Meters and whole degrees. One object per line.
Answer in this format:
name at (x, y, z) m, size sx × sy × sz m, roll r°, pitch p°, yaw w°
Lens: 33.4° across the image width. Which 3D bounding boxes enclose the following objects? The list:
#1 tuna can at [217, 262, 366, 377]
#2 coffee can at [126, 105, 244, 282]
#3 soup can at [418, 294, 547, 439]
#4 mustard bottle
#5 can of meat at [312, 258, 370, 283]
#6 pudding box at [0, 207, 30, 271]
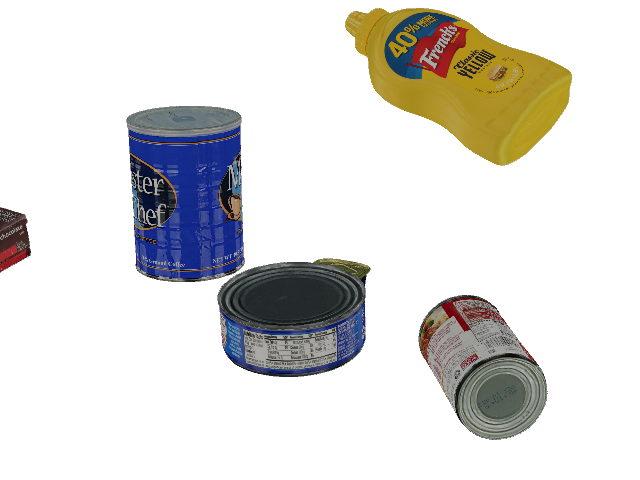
tuna can at (-0.016, 0.045, 0.620) m, size 0.086 × 0.034 × 0.086 m, roll -2°, pitch 23°, yaw 1°
coffee can at (-0.122, -0.045, 0.977) m, size 0.103 × 0.140 × 0.103 m, roll 0°, pitch 18°, yaw 0°
soup can at (0.117, 0.090, 0.778) m, size 0.068 × 0.068 × 0.102 m, roll 0°, pitch 21°, yaw -10°
mustard bottle at (0.097, -0.138, 0.855) m, size 0.192 × 0.096 × 0.058 m, roll 34°, pitch -26°, yaw 27°
can of meat at (0.010, 0.070, 1.084) m, size 0.057 × 0.084 × 0.102 m, roll 9°, pitch 11°, yaw 15°
pudding box at (-0.280, 0.001, 0.763) m, size 0.114 × 0.039 × 0.089 m, roll 13°, pitch 30°, yaw 28°
